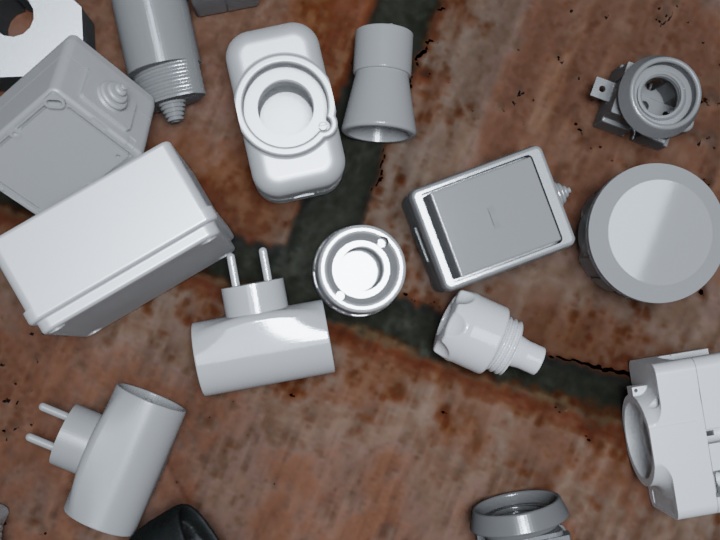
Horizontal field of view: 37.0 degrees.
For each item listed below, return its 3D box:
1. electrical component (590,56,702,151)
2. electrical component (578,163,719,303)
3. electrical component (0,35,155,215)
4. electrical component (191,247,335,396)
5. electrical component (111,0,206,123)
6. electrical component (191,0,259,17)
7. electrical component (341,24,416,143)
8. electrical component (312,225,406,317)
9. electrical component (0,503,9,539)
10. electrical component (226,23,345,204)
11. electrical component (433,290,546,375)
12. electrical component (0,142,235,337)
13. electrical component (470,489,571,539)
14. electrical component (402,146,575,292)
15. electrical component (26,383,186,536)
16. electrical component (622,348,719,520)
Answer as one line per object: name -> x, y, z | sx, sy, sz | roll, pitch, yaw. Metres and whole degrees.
electrical component -> 0.171, -0.099, 0.635 | 0.066, 0.055, 0.048 | 20, 87, -2
electrical component -> 0.169, -0.020, 0.635 | 0.080, 0.051, 0.080 | 0, 88, -3
electrical component -> -0.159, -0.081, 0.592 | 0.096, 0.061, 0.062 | -31, 128, 29
electrical component -> -0.059, 0.027, 0.623 | 0.077, 0.043, 0.079 | -10, 92, -3
electrical component -> -0.116, -0.126, 0.627 | 0.043, 0.043, 0.081 | -13, 89, -3
electrical component -> -0.067, -0.193, 0.630 | 0.077, 0.047, 0.065 | -12, 89, -4
electrical component -> 0.013, -0.112, 0.636 | 0.044, 0.044, 0.065 | 4, 83, -3
electrical component -> 0.000, 0.000, 0.627 | 0.055, 0.047, 0.055 | 0, 88, -3
electrical component -> -0.259, 0.158, 0.608 | 0.100, 0.048, 0.099 | 26, 87, -2
electrical component -> -0.043, -0.090, 0.622 | 0.054, 0.059, 0.095 | -13, 89, -3
electrical component -> 0.078, 0.041, 0.632 | 0.062, 0.043, 0.043 | 24, 87, -3
electrical component -> -0.131, -0.014, 0.591 | 0.109, 0.108, 0.056 | -31, 87, -4
electrical component -> 0.096, 0.162, 0.622 | 0.078, 0.058, 0.057 | -11, 91, -3
electrical component -> 0.080, -0.031, 0.625 | 0.096, 0.061, 0.061 | -20, 89, -3
electrical component -> -0.151, 0.102, 0.618 | 0.079, 0.043, 0.077 | 23, 87, -2
electrical component -> 0.190, 0.095, 0.632 | 0.056, 0.050, 0.089 | -9, 89, -4
